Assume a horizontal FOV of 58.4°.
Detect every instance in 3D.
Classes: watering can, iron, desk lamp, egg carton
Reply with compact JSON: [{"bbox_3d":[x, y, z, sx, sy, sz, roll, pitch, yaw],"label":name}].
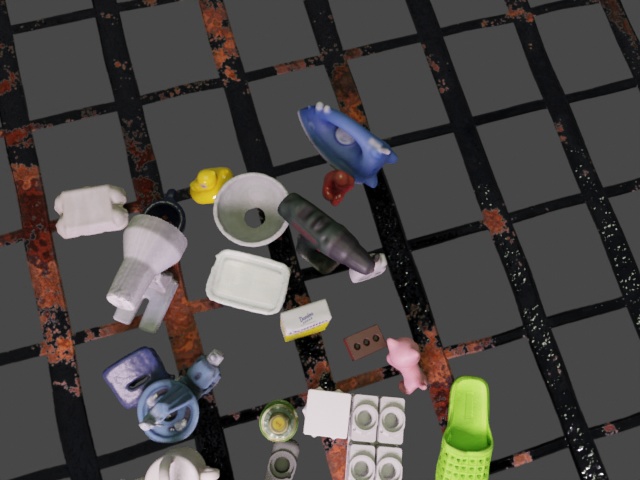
[{"bbox_3d":[-0.278,0.449,1.056,0.173,0.194,0.101,-28,80,-10],"label":"watering can"},{"bbox_3d":[0.053,-0.238,1.273,0.258,0.141,0.119,38,77,5],"label":"iron"},{"bbox_3d":[-0.343,0.071,1.131,0.118,0.213,0.203,20,76,1],"label":"desk lamp"},{"bbox_3d":[-0.487,-0.062,1.225,0.150,0.069,0.107,-11,78,-7],"label":"egg carton"}]

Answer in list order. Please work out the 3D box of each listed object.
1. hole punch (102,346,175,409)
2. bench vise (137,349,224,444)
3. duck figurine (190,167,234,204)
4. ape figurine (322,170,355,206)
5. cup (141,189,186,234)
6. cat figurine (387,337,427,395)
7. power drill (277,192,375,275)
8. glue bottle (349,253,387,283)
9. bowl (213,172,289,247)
[{"bbox_3d":[-0.360,0.275,1.144,0.109,0.091,0.101,-32,81,-11],"label":"hole punch"},{"bbox_3d":[-0.274,0.289,1.081,0.121,0.219,0.207,22,76,1],"label":"bench vise"},{"bbox_3d":[-0.239,-0.130,1.252,0.104,0.086,0.077,-32,81,-11],"label":"duck figurine"},{"bbox_3d":[0.041,-0.126,1.271,0.078,0.092,0.076,-14,78,-7],"label":"ape figurine"},{"bbox_3d":[-0.323,-0.044,1.221,0.091,0.095,0.118,11,76,-1],"label":"cup"},{"bbox_3d":[0.183,0.253,1.178,0.067,0.117,0.128,-25,80,-9],"label":"cat figurine"},{"bbox_3d":[0.011,0.004,1.177,0.229,0.208,0.076,40,77,6],"label":"power drill"},{"bbox_3d":[0.106,0.051,1.192,0.078,0.173,0.037,-17,78,-8],"label":"glue bottle"},{"bbox_3d":[-0.145,-0.059,1.249,0.167,0.074,0.167,1,77,-4],"label":"bowl"}]
